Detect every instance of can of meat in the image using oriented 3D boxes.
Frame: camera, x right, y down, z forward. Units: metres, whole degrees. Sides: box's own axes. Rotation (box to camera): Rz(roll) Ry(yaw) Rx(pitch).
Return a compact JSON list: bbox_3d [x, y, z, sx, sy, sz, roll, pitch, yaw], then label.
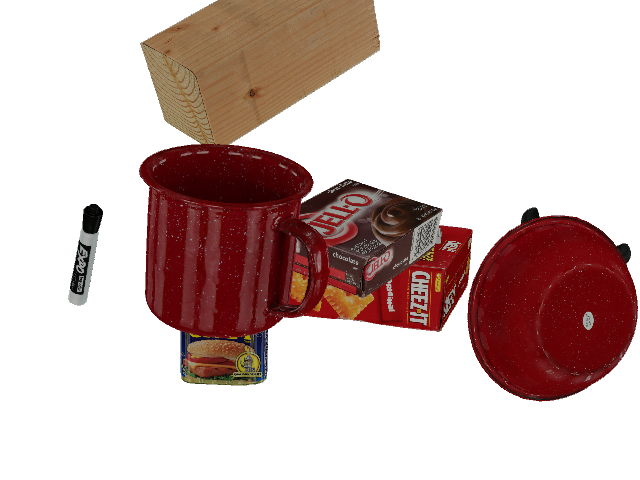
[{"bbox_3d":[-0.107,0.113,1.189,0.102,0.084,0.057,2,14,3],"label":"can of meat"}]

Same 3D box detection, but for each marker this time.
[{"bbox_3d":[-0.231,0.014,1.051,0.020,0.121,0.020,12,36,-9],"label":"marker"}]

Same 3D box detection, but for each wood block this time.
[{"bbox_3d":[-0.052,-0.183,1.009,0.205,0.091,0.090,-35,46,-24],"label":"wood block"}]

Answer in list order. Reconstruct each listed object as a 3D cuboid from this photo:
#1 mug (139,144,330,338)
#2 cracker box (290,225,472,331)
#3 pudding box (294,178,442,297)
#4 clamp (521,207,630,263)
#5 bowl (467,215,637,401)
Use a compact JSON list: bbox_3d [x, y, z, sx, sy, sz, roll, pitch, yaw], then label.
[{"bbox_3d":[-0.044,0.004,0.580,0.117,0.081,0.093,21,27,29],"label":"mug"},{"bbox_3d":[0.033,0.028,1.071,0.214,0.072,0.164,6,16,16],"label":"cracker box"},{"bbox_3d":[0.026,-0.004,0.806,0.090,0.039,0.113,21,29,29],"label":"pudding box"},{"bbox_3d":[0.232,0.032,1.107,0.120,0.039,0.171,27,50,30],"label":"clamp"},{"bbox_3d":[0.207,0.062,0.889,0.162,0.162,0.055,0,7,-19],"label":"bowl"}]
